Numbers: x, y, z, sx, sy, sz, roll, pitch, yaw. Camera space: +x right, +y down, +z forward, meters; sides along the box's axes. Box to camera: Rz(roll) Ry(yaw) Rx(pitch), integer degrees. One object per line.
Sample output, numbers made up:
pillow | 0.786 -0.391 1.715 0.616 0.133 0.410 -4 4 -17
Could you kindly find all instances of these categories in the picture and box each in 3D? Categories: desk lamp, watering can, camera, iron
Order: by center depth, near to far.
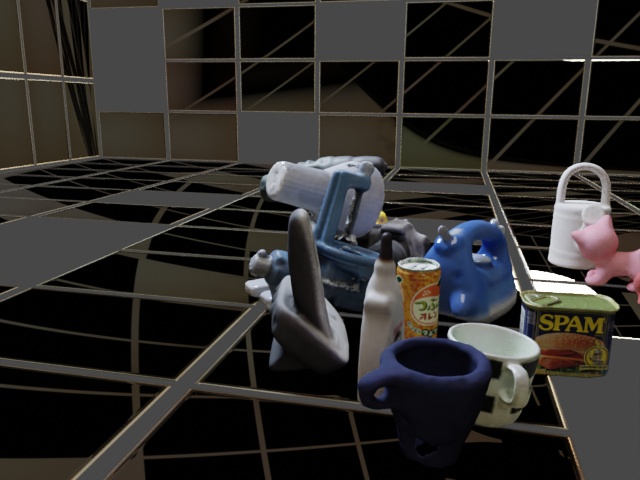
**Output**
iron | 0.232 0.031 0.852 0.118 0.141 0.259 12 17 38
desk lamp | -0.007 -0.017 0.889 0.204 0.213 0.117 -8 16 -31
camera | 0.106 0.019 0.985 0.142 0.101 0.137 7 15 25
watering can | 0.497 -0.047 1.079 0.101 0.194 0.172 -2 14 -9

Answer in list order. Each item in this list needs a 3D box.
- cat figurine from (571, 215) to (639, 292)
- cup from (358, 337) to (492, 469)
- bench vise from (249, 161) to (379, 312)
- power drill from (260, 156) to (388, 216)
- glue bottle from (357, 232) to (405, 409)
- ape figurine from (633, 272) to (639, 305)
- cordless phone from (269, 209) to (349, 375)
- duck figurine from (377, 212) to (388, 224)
cat figurine | 0.493 0.018 0.970 0.127 0.118 0.067 8 15 28
cup | 0.084 0.142 0.477 0.118 0.095 0.091 -6 15 -27
bench vise | 0.015 0.005 0.781 0.208 0.220 0.121 -10 17 -38
power drill | 0.005 -0.050 1.037 0.229 0.208 0.076 3 14 12
glue bottle | 0.064 0.077 0.581 0.037 0.173 0.078 5 14 19
ape figurine | 0.529 0.054 0.875 0.076 0.092 0.077 -8 16 -32
cordless phone | -0.012 0.049 0.670 0.094 0.185 0.147 0 13 -3
duck figurine | 0.118 -0.019 1.179 0.077 0.086 0.105 5 14 18
